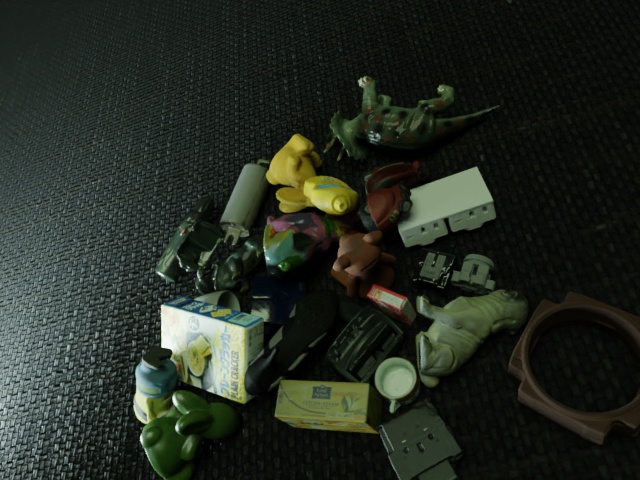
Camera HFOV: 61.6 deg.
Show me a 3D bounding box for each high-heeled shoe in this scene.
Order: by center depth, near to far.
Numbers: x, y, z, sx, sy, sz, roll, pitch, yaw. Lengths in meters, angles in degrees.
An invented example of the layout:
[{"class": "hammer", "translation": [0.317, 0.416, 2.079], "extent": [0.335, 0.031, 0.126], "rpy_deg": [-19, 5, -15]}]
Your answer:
[{"class": "high-heeled shoe", "translation": [-0.051, 0.198, 1.034], "extent": [0.086, 0.145, 0.249], "rpy_deg": [38, 40, 14]}]

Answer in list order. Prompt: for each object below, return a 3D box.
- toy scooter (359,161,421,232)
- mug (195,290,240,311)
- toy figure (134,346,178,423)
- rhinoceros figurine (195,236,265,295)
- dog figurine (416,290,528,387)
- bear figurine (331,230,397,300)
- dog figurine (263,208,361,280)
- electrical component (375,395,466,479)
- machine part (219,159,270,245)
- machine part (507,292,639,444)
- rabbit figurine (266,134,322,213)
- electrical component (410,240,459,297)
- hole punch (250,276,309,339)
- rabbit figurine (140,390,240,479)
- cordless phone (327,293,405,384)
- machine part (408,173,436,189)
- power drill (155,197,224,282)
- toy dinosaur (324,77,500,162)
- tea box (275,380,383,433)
[{"class": "toy scooter", "translation": [0.145, -0.098, 1.075], "extent": [0.135, 0.075, 0.184], "rpy_deg": [-24, 39, 22]}, {"class": "mug", "translation": [-0.239, 0.167, 1.162], "extent": [0.107, 0.080, 0.109], "rpy_deg": [-9, 67, 31]}, {"class": "toy figure", "translation": [-0.327, 0.289, 1.069], "extent": [0.082, 0.180, 0.089], "rpy_deg": [-20, 39, -38]}, {"class": "rhinoceros figurine", "translation": [-0.193, 0.059, 1.206], "extent": [0.190, 0.073, 0.112], "rpy_deg": [-37, 54, -3]}, {"class": "dog figurine", "translation": [0.267, 0.170, 0.937], "extent": [0.191, 0.121, 0.172], "rpy_deg": [2, 94, 5]}, {"class": "bear figurine", "translation": [0.072, 0.036, 1.032], "extent": [0.120, 0.195, 0.132], "rpy_deg": [-42, 52, -2]}, {"class": "dog figurine", "translation": [-0.002, -0.003, 1.120], "extent": [0.219, 0.108, 0.192], "rpy_deg": [-9, 25, 3]}, {"class": "electrical component", "translation": [0.171, 0.343, 0.884], "extent": [0.115, 0.058, 0.134], "rpy_deg": [-33, 52, 3]}, {"class": "machine part", "translation": [-0.178, -0.097, 1.295], "extent": [0.079, 0.079, 0.243], "rpy_deg": [5, 63, 26]}, {"class": "machine part", "translation": [0.420, 0.198, 0.851], "extent": [0.201, 0.087, 0.201], "rpy_deg": [25, 73, 33]}, {"class": "rabbit figurine", "translation": [-0.036, -0.136, 1.240], "extent": [0.162, 0.121, 0.173], "rpy_deg": [-43, 72, -15]}, {"class": "electrical component", "translation": [0.232, 0.046, 1.050], "extent": [0.075, 0.047, 0.119], "rpy_deg": [18, 70, 30]}, {"class": "hole punch", "translation": [-0.084, 0.135, 1.106], "extent": [0.116, 0.092, 0.142], "rpy_deg": [-8, 53, 14]}, {"class": "rabbit figurine", "translation": [-0.241, 0.349, 1.014], "extent": [0.170, 0.158, 0.121], "rpy_deg": [-22, 42, -10]}, {"class": "cordless phone", "translation": [0.056, 0.181, 1.034], "extent": [0.146, 0.088, 0.184], "rpy_deg": [-49, 43, -10]}, {"class": "machine part", "translation": [0.175, -0.112, 1.163], "extent": [0.139, 0.084, 0.039], "rpy_deg": [-18, 82, 27]}, {"class": "power drill", "translation": [-0.293, -0.007, 1.243], "extent": [0.232, 0.086, 0.207], "rpy_deg": [-59, 29, -11]}, {"class": "toy dinosaur", "translation": [0.184, -0.256, 1.223], "extent": [0.405, 0.131, 0.192], "rpy_deg": [9, 77, 23]}, {"class": "tea box", "translation": [0.017, 0.295, 0.954], "extent": [0.170, 0.098, 0.068], "rpy_deg": [-4, 60, 19]}]
